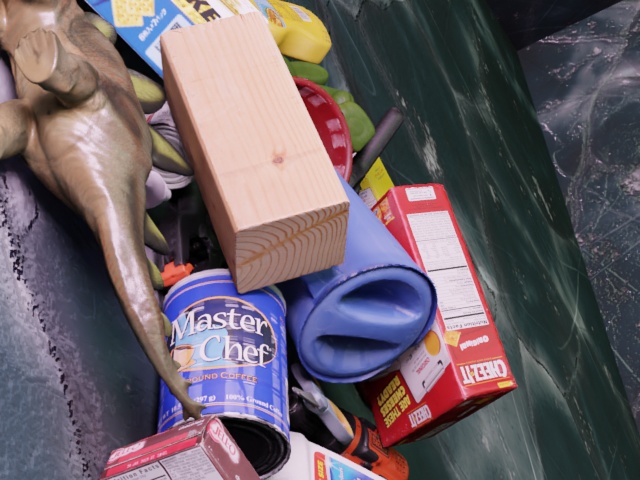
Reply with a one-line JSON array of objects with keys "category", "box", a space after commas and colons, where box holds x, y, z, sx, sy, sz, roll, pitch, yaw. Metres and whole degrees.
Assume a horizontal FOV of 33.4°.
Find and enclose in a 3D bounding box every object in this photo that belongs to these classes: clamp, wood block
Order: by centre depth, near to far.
[{"category": "wood block", "box": [-0.056, -0.074, 0.856, 0.090, 0.090, 0.206, 94, -23, -56]}, {"category": "clamp", "box": [-0.106, 0.010, 0.971, 0.120, 0.039, 0.171, 54, 22, -21]}, {"category": "clamp", "box": [0.027, -0.057, 1.298, 0.036, 0.165, 0.209, 33, 45, 4]}]

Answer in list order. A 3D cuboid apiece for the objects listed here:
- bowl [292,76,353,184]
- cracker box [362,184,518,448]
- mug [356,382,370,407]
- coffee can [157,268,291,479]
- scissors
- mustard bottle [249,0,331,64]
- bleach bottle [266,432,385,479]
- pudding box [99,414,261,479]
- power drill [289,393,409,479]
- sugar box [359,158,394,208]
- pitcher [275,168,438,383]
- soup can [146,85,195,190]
[{"category": "bowl", "box": [-0.042, -0.094, 1.156, 0.161, 0.055, 0.162, 0, 91, -39]}, {"category": "cracker box", "box": [0.093, 0.075, 1.044, 0.072, 0.164, 0.214, -7, 68, -28]}, {"category": "mug", "box": [0.085, 0.148, 1.225, 0.117, 0.082, 0.093, 21, 48, -63]}, {"category": "coffee can", "box": [-0.076, 0.108, 0.842, 0.102, 0.103, 0.140, 47, 28, -41]}, {"category": "scissors", "box": [-0.013, 0.125, 0.920, 0.096, 0.016, 0.201, 55, -1, 30]}, {"category": "mustard bottle", "box": [-0.074, -0.263, 1.283, 0.191, 0.058, 0.096, 3, 41, -53]}, {"category": "bleach bottle", "box": [0.019, 0.238, 0.901, 0.250, 0.068, 0.102, 32, 42, -15]}, {"category": "pudding box", "box": [-0.086, 0.185, 0.750, 0.113, 0.090, 0.039, 60, 24, -18]}, {"category": "power drill", "box": [0.030, 0.249, 1.013, 0.184, 0.057, 0.187, 40, 33, -37]}, {"category": "sugar box", "box": [0.059, -0.095, 1.482, 0.176, 0.048, 0.093, 64, 21, -9]}, {"category": "pitcher", "box": [-0.006, 0.001, 0.989, 0.243, 0.144, 0.149, -124, -145, -45]}, {"category": "soup can", "box": [-0.131, -0.099, 0.984, 0.068, 0.069, 0.102, 56, 23, -24]}]
